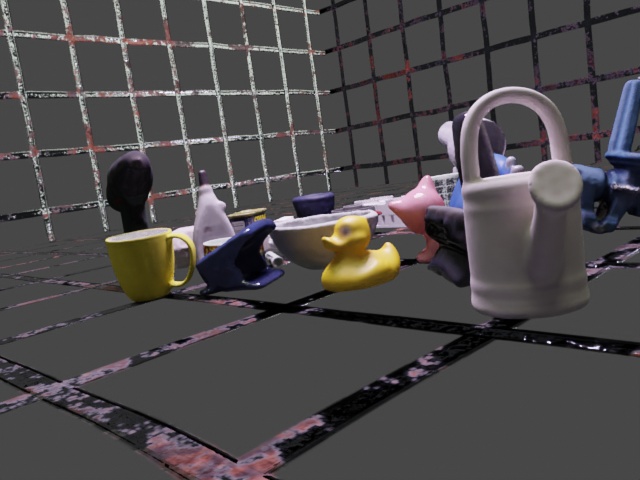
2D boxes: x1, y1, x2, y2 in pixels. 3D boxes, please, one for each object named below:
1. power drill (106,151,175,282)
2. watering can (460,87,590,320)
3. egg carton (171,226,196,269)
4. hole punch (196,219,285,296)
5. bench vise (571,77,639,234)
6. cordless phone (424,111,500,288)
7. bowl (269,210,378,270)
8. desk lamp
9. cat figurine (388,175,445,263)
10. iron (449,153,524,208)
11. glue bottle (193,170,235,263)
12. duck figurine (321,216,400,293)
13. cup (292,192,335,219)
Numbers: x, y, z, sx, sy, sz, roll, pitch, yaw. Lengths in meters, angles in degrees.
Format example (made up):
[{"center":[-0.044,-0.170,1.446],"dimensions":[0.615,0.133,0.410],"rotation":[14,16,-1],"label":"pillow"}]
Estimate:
[{"center":[-0.289,-0.029,0.907],"dimensions":[0.076,0.208,0.229],"rotation":[-12,8,-26],"label":"power drill"},{"center":[0.178,-0.036,0.497],"dimensions":[0.101,0.194,0.172],"rotation":[-10,8,-19],"label":"watering can"},{"center":[-0.237,0.009,1.110],"dimensions":[0.107,0.069,0.150],"rotation":[-8,7,-2],"label":"egg carton"},{"center":[-0.112,0.022,0.780],"dimensions":[0.101,0.091,0.109],"rotation":[-6,7,17],"label":"hole punch"},{"center":[0.434,-0.123,0.807],"dimensions":[0.207,0.220,0.121],"rotation":[-9,7,-11],"label":"bench vise"},{"center":[0.170,-0.050,0.654],"dimensions":[0.094,0.185,0.147],"rotation":[-9,7,-11],"label":"cordless phone"},{"center":[0.008,0.003,0.863],"dimensions":[0.167,0.075,0.167],"rotation":[-8,7,1],"label":"bowl"},{"center":[0.324,-0.164,1.280],"dimensions":[0.118,0.213,0.203],"rotation":[-9,7,-10],"label":"desk lamp"},{"center":[0.163,-0.031,0.787],"dimensions":[0.127,0.118,0.067],"rotation":[-5,8,23],"label":"cat figurine"},{"center":[0.275,-0.070,0.877],"dimensions":[0.118,0.141,0.258],"rotation":[-9,7,-6],"label":"iron"},{"center":[-0.192,-0.037,1.010],"dimensions":[0.078,0.173,0.037],"rotation":[-11,8,-20],"label":"glue bottle"},{"center":[0.047,0.012,0.702],"dimensions":[0.105,0.086,0.077],"rotation":[-11,8,-24],"label":"duck figurine"},{"center":[-0.004,-0.053,1.244],"dimensions":[0.091,0.095,0.118],"rotation":[-5,8,24],"label":"cup"}]
